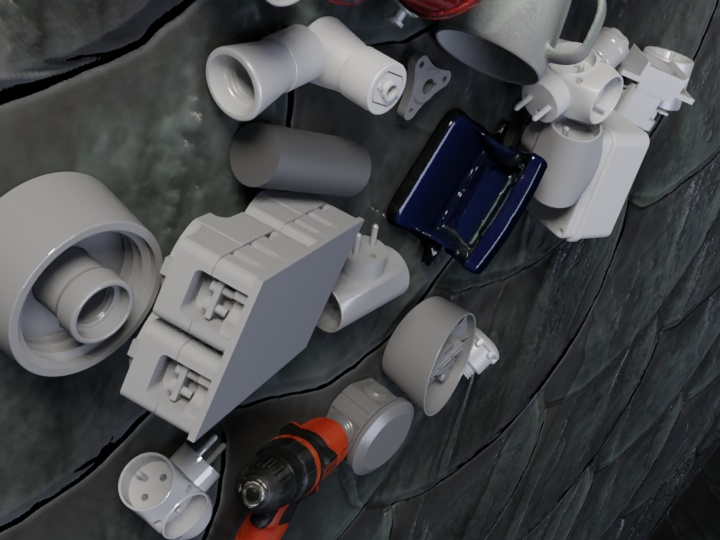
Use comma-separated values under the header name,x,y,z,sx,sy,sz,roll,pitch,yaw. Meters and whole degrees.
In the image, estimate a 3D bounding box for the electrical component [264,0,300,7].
name,x,y,z,sx,sy,sz,roll,pitch,yaw
electrical component,-0.048,-0.167,0.547,0.079,0.077,0.043,-7,127,-53

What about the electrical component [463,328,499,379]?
name,x,y,z,sx,sy,sz,roll,pitch,yaw
electrical component,0.104,0.089,1.075,0.062,0.048,0.048,-45,150,-4

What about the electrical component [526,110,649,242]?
name,x,y,z,sx,sy,sz,roll,pitch,yaw
electrical component,0.203,-0.091,0.987,0.057,0.078,0.113,-5,127,-33

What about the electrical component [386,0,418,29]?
name,x,y,z,sx,sy,sz,roll,pitch,yaw
electrical component,0.043,-0.192,0.693,0.078,0.040,0.040,-56,151,4

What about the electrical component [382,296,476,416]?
name,x,y,z,sx,sy,sz,roll,pitch,yaw
electrical component,0.069,0.076,0.986,0.099,0.064,0.099,-36,146,-29

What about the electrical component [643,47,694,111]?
name,x,y,z,sx,sy,sz,roll,pitch,yaw
electrical component,0.294,-0.188,1.050,0.055,0.055,0.047,-16,130,-48

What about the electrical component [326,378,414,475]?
name,x,y,z,sx,sy,sz,roll,pitch,yaw
electrical component,0.007,0.141,0.978,0.080,0.051,0.080,-36,146,-29

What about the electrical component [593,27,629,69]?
name,x,y,z,sx,sy,sz,roll,pitch,yaw
electrical component,0.207,-0.184,0.947,0.061,0.035,0.035,-45,150,-12

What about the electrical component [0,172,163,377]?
name,x,y,z,sx,sy,sz,roll,pitch,yaw
electrical component,-0.158,0.008,0.588,0.108,0.060,0.108,-36,146,-29

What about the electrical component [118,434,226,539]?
name,x,y,z,sx,sy,sz,roll,pitch,yaw
electrical component,-0.130,0.155,0.799,0.079,0.044,0.077,-47,150,-13

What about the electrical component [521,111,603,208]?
name,x,y,z,sx,sy,sz,roll,pitch,yaw
electrical component,0.165,-0.107,0.920,0.043,0.079,0.077,-20,144,-24

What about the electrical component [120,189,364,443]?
name,x,y,z,sx,sy,sz,roll,pitch,yaw
electrical component,-0.071,0.017,0.673,0.105,0.060,0.186,-65,170,19

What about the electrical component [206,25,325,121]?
name,x,y,z,sx,sy,sz,roll,pitch,yaw
electrical component,-0.052,-0.119,0.631,0.065,0.044,0.044,-35,146,-40

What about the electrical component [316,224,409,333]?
name,x,y,z,sx,sy,sz,roll,pitch,yaw
electrical component,0.000,0.000,0.828,0.077,0.043,0.079,-28,141,-39

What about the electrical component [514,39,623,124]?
name,x,y,z,sx,sy,sz,roll,pitch,yaw
electrical component,0.158,-0.146,0.871,0.079,0.077,0.044,-38,147,-26

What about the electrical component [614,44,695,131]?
name,x,y,z,sx,sy,sz,roll,pitch,yaw
electrical component,0.263,-0.167,1.000,0.081,0.042,0.063,19,118,-19

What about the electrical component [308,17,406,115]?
name,x,y,z,sx,sy,sz,roll,pitch,yaw
electrical component,-0.004,-0.125,0.669,0.044,0.065,0.044,-36,146,-29
